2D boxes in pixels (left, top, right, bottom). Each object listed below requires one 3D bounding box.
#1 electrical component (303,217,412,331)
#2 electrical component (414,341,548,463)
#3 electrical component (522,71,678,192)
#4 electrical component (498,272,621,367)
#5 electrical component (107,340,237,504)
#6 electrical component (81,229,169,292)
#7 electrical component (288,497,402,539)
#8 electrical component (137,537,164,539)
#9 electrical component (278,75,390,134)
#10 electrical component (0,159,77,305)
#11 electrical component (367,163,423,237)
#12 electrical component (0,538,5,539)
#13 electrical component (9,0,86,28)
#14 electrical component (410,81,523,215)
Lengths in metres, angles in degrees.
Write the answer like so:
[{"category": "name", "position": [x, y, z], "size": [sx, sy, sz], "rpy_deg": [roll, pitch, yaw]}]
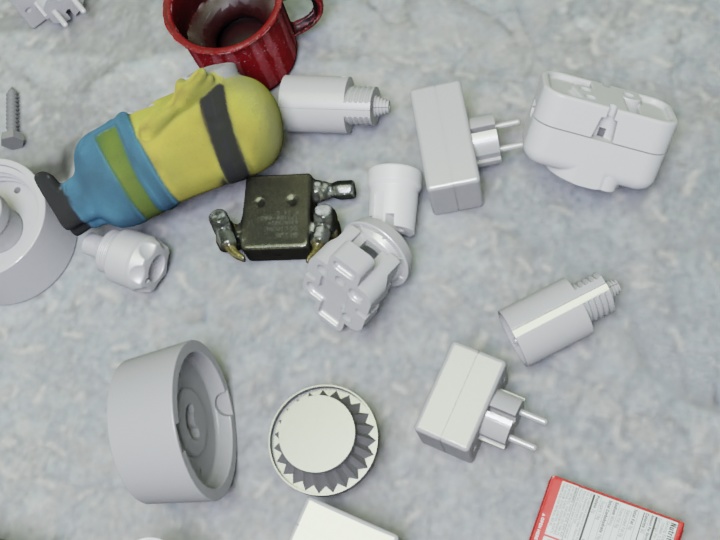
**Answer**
[{"category": "electrical component", "position": [0.000, 0.000, 0.756], "size": [0.058, 0.078, 0.057], "rpy_deg": [37, 57, 12]}, {"category": "electrical component", "position": [0.086, 0.096, 0.717], "size": [0.077, 0.047, 0.065], "rpy_deg": [21, 75, 16]}, {"category": "electrical component", "position": [0.165, -0.095, 0.754], "size": [0.095, 0.059, 0.053], "rpy_deg": [15, 28, -1]}, {"category": "electrical component", "position": [0.140, 0.029, 0.734], "size": [0.081, 0.043, 0.043], "rpy_deg": [-27, 68, 0]}, {"category": "electrical component", "position": [-0.131, 0.105, 0.723], "size": [0.060, 0.108, 0.108], "rpy_deg": [-11, 69, 12]}, {"category": "electrical component", "position": [-0.178, -0.011, 0.805], "size": [0.062, 0.043, 0.043], "rpy_deg": [19, 75, 18]}, {"category": "electrical component", "position": [-0.016, 0.198, 0.698], "size": [0.066, 0.047, 0.076], "rpy_deg": [20, 74, 16]}, {"category": "electrical component", "position": [-0.135, 0.215, 0.697], "size": [0.043, 0.077, 0.079], "rpy_deg": [27, 77, 18]}, {"category": "electrical component", "position": [-0.017, -0.125, 0.818], "size": [0.081, 0.043, 0.043], "rpy_deg": [4, 71, 11]}, {"category": "electrical component", "position": [-0.279, -0.033, 0.822], "size": [0.108, 0.060, 0.108], "rpy_deg": [-3, 70, 9]}, {"category": "electrical component", "position": [0.024, -0.050, 0.786], "size": [0.040, 0.040, 0.046], "rpy_deg": [2, 76, 11]}, {"category": "electrical component", "position": [-0.233, 0.218, 0.726], "size": [0.096, 0.061, 0.061], "rpy_deg": [14, 73, 6]}, {"category": "electrical component", "position": [-0.257, -0.232, 0.897], "size": [0.066, 0.047, 0.076], "rpy_deg": [-39, 69, -5]}, {"category": "electrical component", "position": [0.082, -0.093, 0.786], "size": [0.076, 0.047, 0.083], "rpy_deg": [-11, 69, 6]}]
